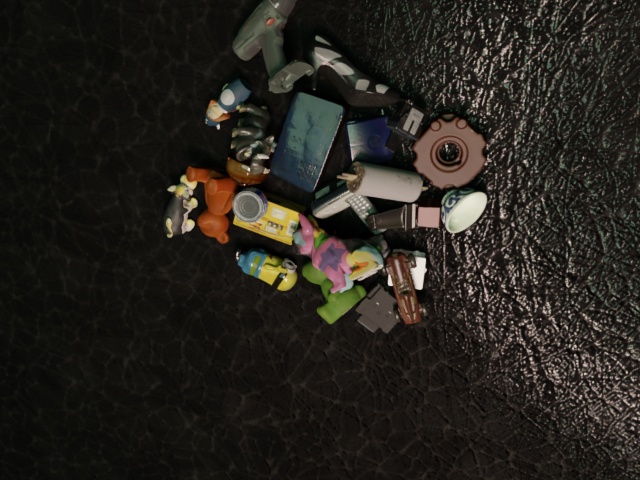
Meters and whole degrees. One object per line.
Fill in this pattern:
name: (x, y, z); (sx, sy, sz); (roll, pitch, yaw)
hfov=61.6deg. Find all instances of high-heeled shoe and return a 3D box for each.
high-heeled shoe: (0.080, -0.396, 1.252); (0.249, 0.086, 0.145); (8, 79, -11)

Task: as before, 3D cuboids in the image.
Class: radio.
radio: (-0.028, -0.245, 1.317); (0.131, 0.073, 0.229); (24, 113, 4)

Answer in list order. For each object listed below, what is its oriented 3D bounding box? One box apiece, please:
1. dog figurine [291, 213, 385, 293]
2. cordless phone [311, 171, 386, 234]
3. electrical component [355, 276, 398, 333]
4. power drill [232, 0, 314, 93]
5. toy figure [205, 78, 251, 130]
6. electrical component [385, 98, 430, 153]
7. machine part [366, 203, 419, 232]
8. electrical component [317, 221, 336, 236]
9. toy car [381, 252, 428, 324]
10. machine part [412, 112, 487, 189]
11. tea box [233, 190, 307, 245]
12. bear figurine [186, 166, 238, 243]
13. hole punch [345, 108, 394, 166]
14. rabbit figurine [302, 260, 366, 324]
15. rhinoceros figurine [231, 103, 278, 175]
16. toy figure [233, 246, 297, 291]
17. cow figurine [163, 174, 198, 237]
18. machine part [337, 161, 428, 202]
dog figurine: (0.033, 0.013, 1.321); (0.191, 0.108, 0.219); (-35, 79, 18)
cordless phone: (0.079, -0.069, 1.365); (0.147, 0.089, 0.184); (-29, 121, 21)
electrical component: (0.164, 0.183, 1.448); (0.115, 0.058, 0.134); (36, 113, -1)
power drill: (-0.090, -0.454, 1.211); (0.232, 0.086, 0.207); (-31, 78, 28)
toy figure: (-0.238, -0.338, 1.337); (0.154, 0.057, 0.064); (-37, 61, 24)
electrical component: (0.194, -0.260, 1.242); (0.074, 0.048, 0.119); (26, 93, -30)
machine part: (0.181, -0.052, 1.336); (0.139, 0.039, 0.084); (-7, 119, -20)
electrical component: (-0.004, -0.004, 1.411); (0.102, 0.045, 0.078); (25, 101, 8)
toy car: (0.214, 0.126, 1.358); (0.089, 0.053, 0.202); (-14, 106, 7)
machine part: (0.305, -0.206, 1.266); (0.179, 0.056, 0.179); (5, 113, 11)
tea box: (-0.131, -0.065, 1.410); (0.170, 0.068, 0.098); (22, 112, 5)
bear figurine: (-0.289, -0.088, 1.409); (0.120, 0.132, 0.195); (33, 113, 28)
hole punch: (0.118, -0.236, 1.280); (0.116, 0.092, 0.142); (-6, 106, 11)
rabbit figurine: (0.028, 0.113, 1.423); (0.159, 0.121, 0.170); (-44, 82, 20)
rhinoceros figurine: (-0.158, -0.242, 1.297); (0.112, 0.190, 0.073); (8, 149, -11)
toy figure: (-0.147, 0.075, 1.463); (0.180, 0.082, 0.089); (18, 125, 0)
cow figurine: (-0.380, -0.092, 1.440); (0.068, 0.098, 0.167); (19, 114, 11)
machine part: (0.153, -0.136, 1.268); (0.243, 0.079, 0.079); (7, 117, -26)
